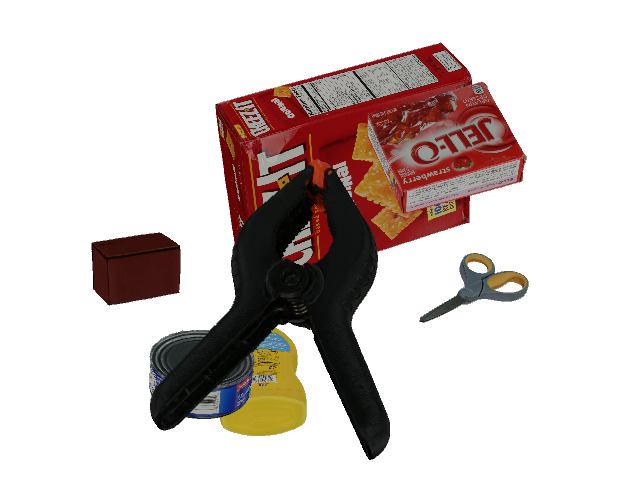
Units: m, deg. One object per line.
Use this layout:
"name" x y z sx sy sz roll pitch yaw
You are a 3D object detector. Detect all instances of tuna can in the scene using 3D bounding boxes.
"tuna can" -0.098 0.110 0.878 0.086 0.034 0.086 6 26 -3

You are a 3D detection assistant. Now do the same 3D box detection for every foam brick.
"foam brick" -0.186 0.027 1.078 0.078 0.051 0.053 -9 21 -27

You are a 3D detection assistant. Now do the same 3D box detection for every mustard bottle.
"mustard bottle" -0.073 0.147 1.244 0.096 0.058 0.191 -4 30 -6

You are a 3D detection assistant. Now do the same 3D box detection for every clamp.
"clamp" -0.005 0.036 0.559 0.120 0.171 0.039 17 -28 10

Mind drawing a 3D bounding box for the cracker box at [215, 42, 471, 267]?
"cracker box" 0.027 -0.064 0.938 0.213 0.164 0.072 -18 42 -15

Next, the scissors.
"scissors" 0.168 0.054 1.290 0.201 0.016 0.096 -8 39 -36

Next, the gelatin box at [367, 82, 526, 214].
"gelatin box" 0.085 -0.064 0.725 0.089 0.073 0.030 -16 -35 -7
